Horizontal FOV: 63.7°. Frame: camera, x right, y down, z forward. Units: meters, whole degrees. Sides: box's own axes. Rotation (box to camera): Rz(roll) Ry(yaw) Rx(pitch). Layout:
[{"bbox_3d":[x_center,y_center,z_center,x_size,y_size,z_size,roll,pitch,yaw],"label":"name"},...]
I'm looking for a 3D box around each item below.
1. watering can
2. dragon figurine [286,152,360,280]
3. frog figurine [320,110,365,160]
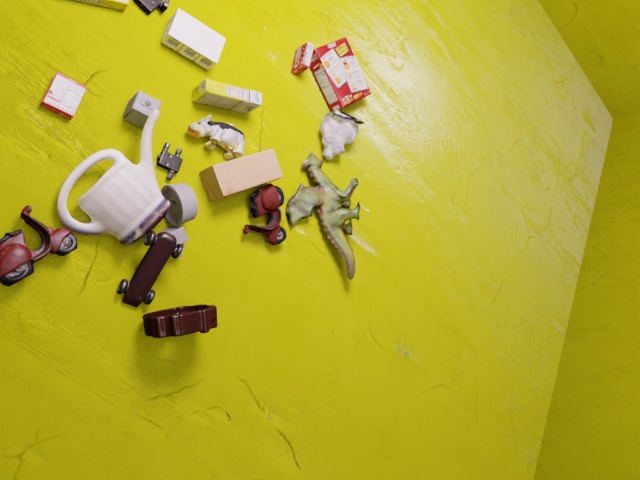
[{"bbox_3d":[-0.454,-0.135,1.245,0.351,0.104,0.222,-49,112,-17],"label":"watering can"},{"bbox_3d":[0.005,-0.082,1.633,0.243,0.121,0.414,3,78,-20],"label":"dragon figurine"},{"bbox_3d":[0.057,-0.346,1.716,0.137,0.124,0.157,6,115,-45],"label":"frog figurine"}]
